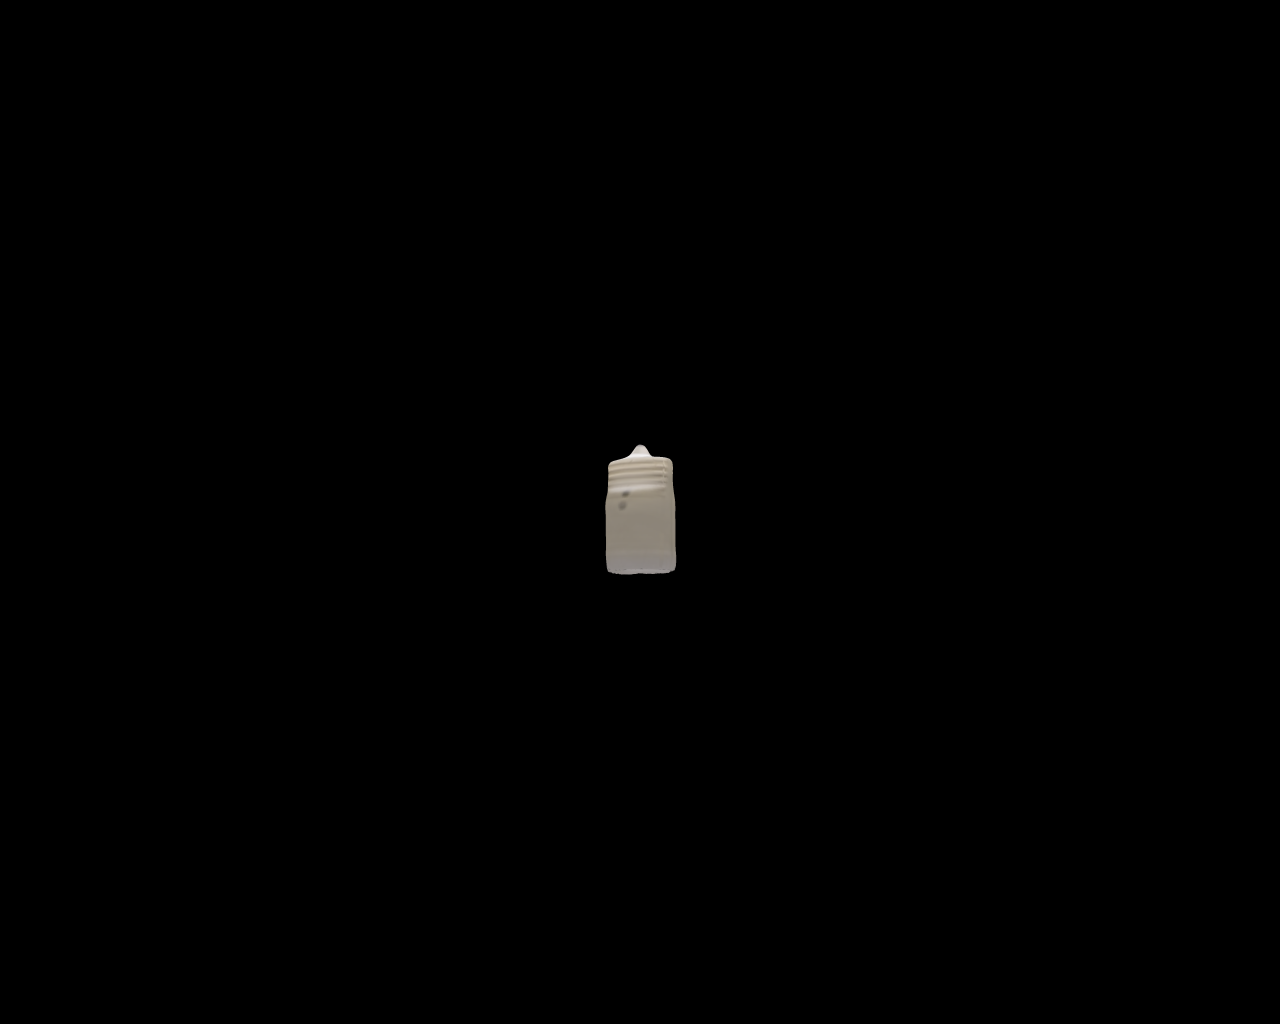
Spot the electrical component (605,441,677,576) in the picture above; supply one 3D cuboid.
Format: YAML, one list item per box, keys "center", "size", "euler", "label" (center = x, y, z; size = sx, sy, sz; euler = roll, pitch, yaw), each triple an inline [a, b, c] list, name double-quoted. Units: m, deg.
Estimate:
- center: [0.001, -0.003, 0.650]
  size: [0.043, 0.081, 0.043]
  euler: [0, -7, 0]
  label: "electrical component"
